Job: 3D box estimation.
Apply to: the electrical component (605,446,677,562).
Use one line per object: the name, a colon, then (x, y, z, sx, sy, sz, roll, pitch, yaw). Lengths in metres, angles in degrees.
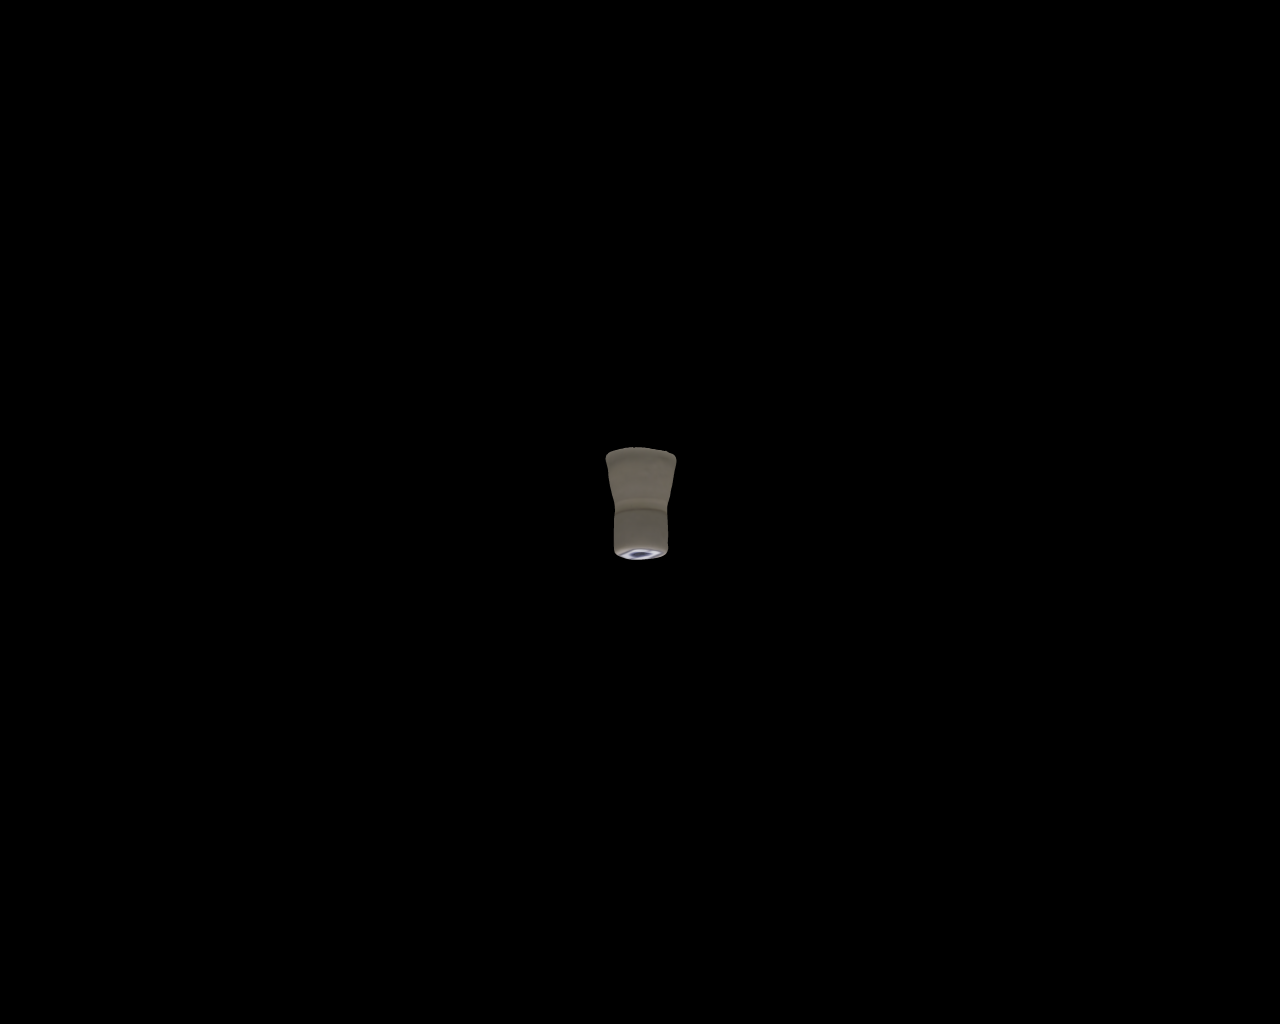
electrical component: (0.001, -0.003, 0.650, 0.044, 0.065, 0.044, 0, -16, 0)
